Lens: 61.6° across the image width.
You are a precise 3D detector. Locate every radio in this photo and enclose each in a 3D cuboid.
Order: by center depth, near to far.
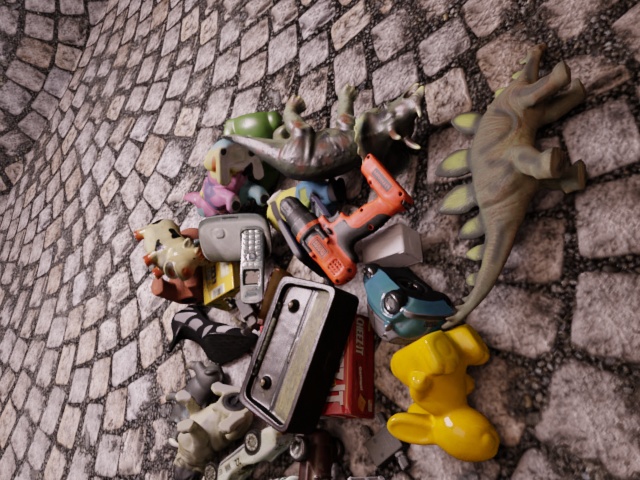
[{"bbox_3d":[-0.036,0.176,0.857,0.131,0.073,0.229,13,80,44],"label":"radio"}]

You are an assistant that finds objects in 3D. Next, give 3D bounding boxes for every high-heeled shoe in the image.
[{"bbox_3d":[-0.222,0.186,1.157,0.249,0.086,0.145,-7,32,21],"label":"high-heeled shoe"}]

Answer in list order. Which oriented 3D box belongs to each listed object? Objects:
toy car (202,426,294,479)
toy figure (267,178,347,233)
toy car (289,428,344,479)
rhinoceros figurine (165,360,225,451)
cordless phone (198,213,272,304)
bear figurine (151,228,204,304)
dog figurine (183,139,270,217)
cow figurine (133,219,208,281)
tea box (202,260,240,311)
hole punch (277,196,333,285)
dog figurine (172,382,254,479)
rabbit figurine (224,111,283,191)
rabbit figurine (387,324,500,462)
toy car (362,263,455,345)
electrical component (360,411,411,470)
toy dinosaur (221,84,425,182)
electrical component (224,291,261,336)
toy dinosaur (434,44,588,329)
[{"bbox_3d":[-0.131,0.388,0.953,0.201,0.073,0.056,-43,61,21],"label":"toy car"},{"bbox_3d":[-0.032,-0.070,1.060,0.180,0.082,0.089,-13,63,36],"label":"toy figure"},{"bbox_3d":[-0.007,0.395,0.824,0.053,0.089,0.202,-17,60,42],"label":"toy car"},{"bbox_3d":[-0.255,0.339,1.102,0.112,0.073,0.190,28,90,35],"label":"rhinoceros figurine"},{"bbox_3d":[-0.169,0.041,1.073,0.147,0.088,0.184,-3,71,7],"label":"cordless phone"},{"bbox_3d":[-0.308,0.044,1.241,0.120,0.131,0.196,-10,67,11],"label":"bear figurine"},{"bbox_3d":[-0.220,-0.123,1.166,0.219,0.108,0.191,5,113,49],"label":"dog figurine"},{"bbox_3d":[-0.314,0.021,1.151,0.127,0.085,0.195,-34,43,-7],"label":"cow figurine"},{"bbox_3d":[-0.202,0.057,1.171,0.098,0.068,0.170,-29,54,30],"label":"tea box"},{"bbox_3d":[-0.002,-0.003,0.981,0.092,0.115,0.142,-38,52,4],"label":"hole punch"},{"bbox_3d":[-0.198,0.382,1.025,0.121,0.172,0.190,-99,11,-61],"label":"dog figurine"},{"bbox_3d":[-0.118,-0.189,1.194,0.159,0.121,0.170,-4,87,36],"label":"rabbit figurine"},{"bbox_3d":[0.166,0.221,0.728,0.162,0.122,0.173,-39,69,28],"label":"rabbit figurine"},{"bbox_3d":[0.120,0.106,0.828,0.162,0.109,0.102,41,119,54],"label":"toy car"},{"bbox_3d":[0.099,0.311,0.811,0.063,0.021,0.094,-48,47,17],"label":"electrical component"},{"bbox_3d":[0.004,-0.168,0.977,0.405,0.131,0.192,-14,51,16],"label":"toy dinosaur"},{"bbox_3d":[-0.149,0.145,1.070,0.045,0.078,0.102,-34,52,-3],"label":"electrical component"},{"bbox_3d":[0.270,-0.097,0.777,0.199,0.105,0.471,-9,57,49],"label":"toy dinosaur"}]
